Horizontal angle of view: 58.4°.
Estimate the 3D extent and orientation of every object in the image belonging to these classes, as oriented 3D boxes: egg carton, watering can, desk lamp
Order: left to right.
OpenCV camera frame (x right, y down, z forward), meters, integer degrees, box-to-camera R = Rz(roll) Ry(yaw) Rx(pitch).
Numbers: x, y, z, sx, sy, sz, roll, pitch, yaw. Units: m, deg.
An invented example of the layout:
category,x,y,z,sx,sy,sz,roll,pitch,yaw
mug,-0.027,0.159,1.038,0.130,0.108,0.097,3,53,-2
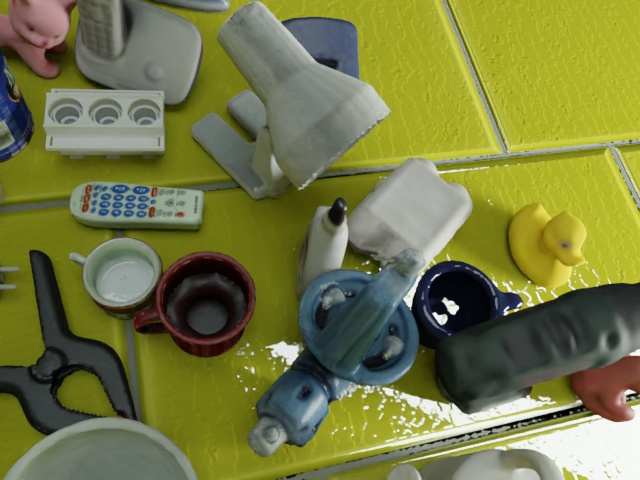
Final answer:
category,x,y,z,sx,sy,sz,roll,pitch,yaw
desk lamp,-0.042,-0.128,0.603,0.203,0.213,0.118,43,65,10
egg carton,0.103,-0.026,0.664,0.107,0.069,0.150,39,65,8
watering can,0.142,0.231,0.483,0.173,0.194,0.101,-5,66,-13

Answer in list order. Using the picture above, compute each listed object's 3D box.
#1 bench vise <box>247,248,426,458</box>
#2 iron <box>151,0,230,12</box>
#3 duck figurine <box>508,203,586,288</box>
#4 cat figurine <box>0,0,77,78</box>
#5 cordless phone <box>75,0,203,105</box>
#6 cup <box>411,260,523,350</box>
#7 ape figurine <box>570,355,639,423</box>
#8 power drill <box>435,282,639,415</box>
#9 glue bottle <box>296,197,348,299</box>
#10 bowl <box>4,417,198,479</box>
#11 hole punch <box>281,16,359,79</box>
category,x,y,z,sx,sy,sz,roll,pitch,yaw
bench vise,0.027,0.102,0.506,0.121,0.219,0.207,23,63,1
iron,-0.228,-0.407,0.736,0.258,0.141,0.119,27,63,2
duck figurine,0.276,-0.004,0.678,0.078,0.086,0.104,-12,68,-15
cat figurine,-0.340,-0.252,0.656,0.128,0.117,0.067,7,64,-7
cordless phone,-0.207,-0.249,0.643,0.147,0.185,0.094,17,63,-3
cup,0.145,0.079,0.609,0.118,0.095,0.091,-3,66,-12
ape figurine,0.321,0.149,0.612,0.076,0.092,0.078,31,64,5
power drill,0.204,0.105,0.545,0.230,0.208,0.075,-13,68,-16
glue bottle,0.005,0.002,0.574,0.037,0.173,0.078,5,65,-8
bowl,-0.182,0.240,0.483,0.167,0.074,0.167,4,65,-9
hole punch,-0.001,-0.215,0.719,0.109,0.091,0.101,-5,66,-13
